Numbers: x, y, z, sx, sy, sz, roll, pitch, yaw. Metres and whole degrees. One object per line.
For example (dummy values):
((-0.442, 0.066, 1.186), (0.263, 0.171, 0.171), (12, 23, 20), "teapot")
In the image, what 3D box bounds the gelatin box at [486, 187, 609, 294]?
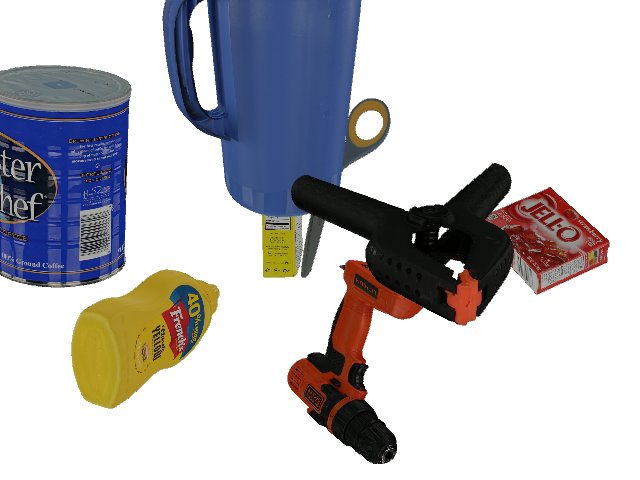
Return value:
((0.195, -0.002, 0.930), (0.073, 0.030, 0.089), (-22, 44, -13), "gelatin box")

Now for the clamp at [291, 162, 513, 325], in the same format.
((0.062, -0.005, 0.716), (0.164, 0.036, 0.210), (-2, 25, 0), "clamp")

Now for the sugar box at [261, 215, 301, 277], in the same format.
((-0.047, -0.053, 1.278), (0.048, 0.176, 0.093), (-1, 23, 5), "sugar box")

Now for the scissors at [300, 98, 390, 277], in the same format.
((0.025, -0.063, 1.071), (0.096, 0.202, 0.016), (-2, -12, 0), "scissors")

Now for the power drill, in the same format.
((0.048, 0.130, 1.178), (0.057, 0.188, 0.185), (13, 16, -41), "power drill")

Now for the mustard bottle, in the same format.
((-0.157, 0.081, 1.031), (0.058, 0.096, 0.191), (11, 22, 26), "mustard bottle")

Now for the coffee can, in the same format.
((-0.195, -0.050, 0.795), (0.103, 0.140, 0.103), (5, 22, -2), "coffee can")

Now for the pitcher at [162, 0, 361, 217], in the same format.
((-0.041, -0.140, 0.917), (0.149, 0.243, 0.145), (9, 39, 9), "pitcher")
